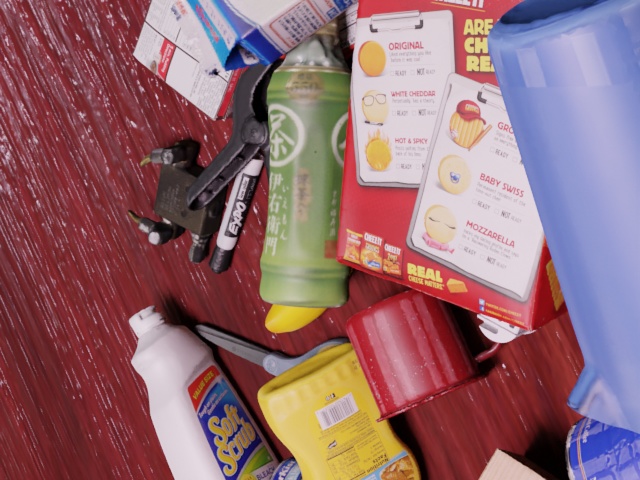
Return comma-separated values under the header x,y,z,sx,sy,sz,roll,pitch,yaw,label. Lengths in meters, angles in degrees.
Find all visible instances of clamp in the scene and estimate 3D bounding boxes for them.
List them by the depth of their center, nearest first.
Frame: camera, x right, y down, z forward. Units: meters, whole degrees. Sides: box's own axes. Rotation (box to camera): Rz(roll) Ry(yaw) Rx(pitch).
x,y,z,sx,sy,sz,roll,pitch,yaw,label
-0.053,-0.083,0.880,0.120,0.039,0.171,12,94,26,clamp

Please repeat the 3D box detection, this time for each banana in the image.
x,y,z,sx,sy,sz,roll,pitch,yaw,label
0.004,0.007,0.881,0.070,0.037,0.198,47,126,48,banana

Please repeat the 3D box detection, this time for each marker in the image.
x,y,z,sx,sy,sz,roll,pitch,yaw,label
-0.075,-0.022,0.940,0.020,0.020,0.121,35,120,26,marker

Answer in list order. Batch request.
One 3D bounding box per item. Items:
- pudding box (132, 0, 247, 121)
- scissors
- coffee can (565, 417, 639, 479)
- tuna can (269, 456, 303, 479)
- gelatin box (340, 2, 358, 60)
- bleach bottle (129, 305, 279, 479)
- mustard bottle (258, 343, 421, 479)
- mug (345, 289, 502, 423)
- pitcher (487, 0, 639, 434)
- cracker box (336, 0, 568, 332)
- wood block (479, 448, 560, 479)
x,y,z,sx,sy,sz,roll,pitch,yaw,label
-0.102,-0.169,0.912,0.114,0.039,0.090,38,121,22,pudding box
-0.027,0.097,0.936,0.202,0.016,0.096,35,119,24,scissors
0.245,0.135,0.685,0.141,0.102,0.103,-37,78,37,coffee can
-0.009,0.228,0.911,0.034,0.085,0.086,-7,97,36,tuna can
0.007,-0.184,0.831,0.073,0.030,0.089,-22,90,38,gelatin box
-0.105,0.175,0.959,0.068,0.102,0.251,-37,79,36,bleach bottle
0.029,0.187,0.866,0.191,0.096,0.058,66,164,-10,mustard bottle
0.081,0.079,0.813,0.117,0.093,0.081,-24,80,7,mug
0.190,-0.028,0.587,0.145,0.149,0.243,-9,113,39,pitcher
0.101,-0.067,0.713,0.164,0.071,0.214,19,114,36,cracker box
0.121,0.264,0.764,0.091,0.090,0.206,30,89,27,wood block
